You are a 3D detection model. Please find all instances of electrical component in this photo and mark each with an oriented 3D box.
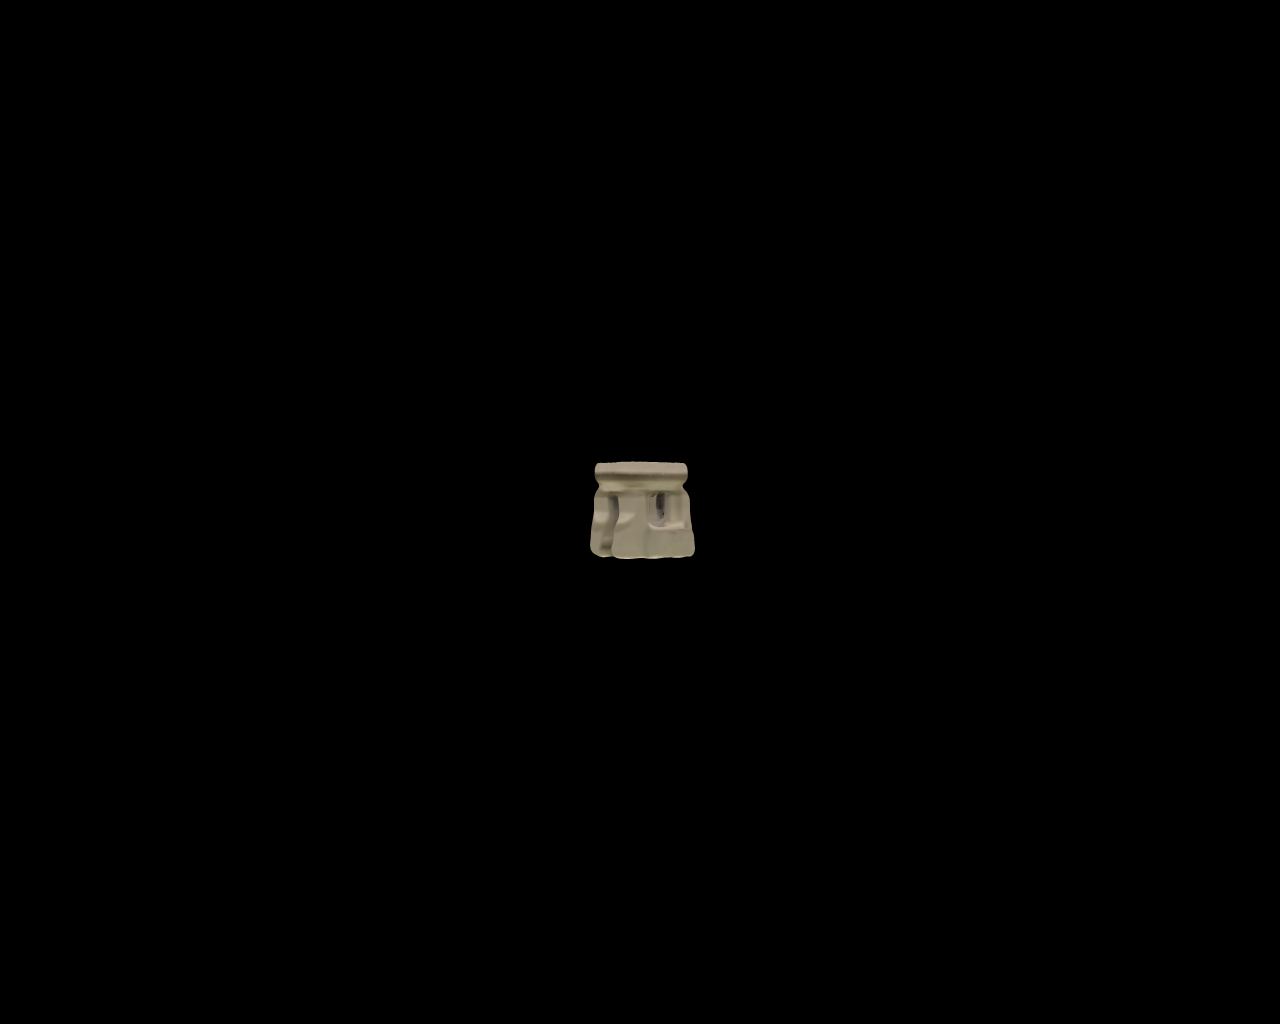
[{"bbox_3d":[0.001,-0.003,0.650,0.058,0.057,0.078,-2,3,-36],"label":"electrical component"}]
